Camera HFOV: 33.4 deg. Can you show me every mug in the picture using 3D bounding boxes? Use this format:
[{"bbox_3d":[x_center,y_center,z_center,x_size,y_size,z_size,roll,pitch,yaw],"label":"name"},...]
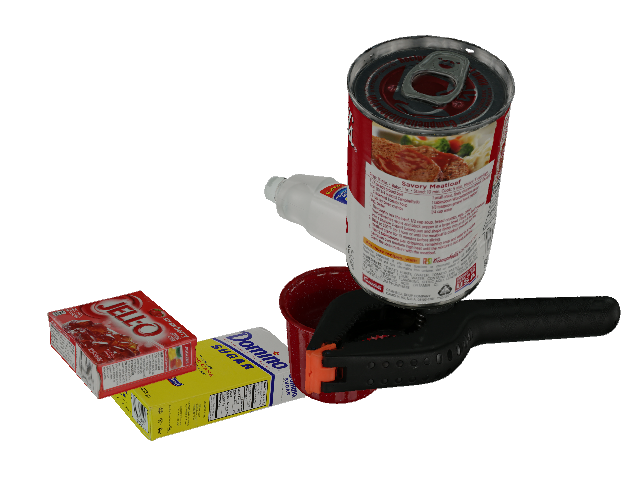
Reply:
[{"bbox_3d":[0.024,0.077,0.893,0.117,0.081,0.093,-20,38,-24],"label":"mug"}]

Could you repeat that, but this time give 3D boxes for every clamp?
[{"bbox_3d":[0.064,0.045,0.686,0.209,0.036,0.165,-16,29,-33],"label":"clamp"}]

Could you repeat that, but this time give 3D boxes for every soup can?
[{"bbox_3d":[0.045,-0.028,0.465,0.068,0.102,0.068,0,43,0],"label":"soup can"}]

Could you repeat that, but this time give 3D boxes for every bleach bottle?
[{"bbox_3d":[0.036,-0.020,1.124,0.251,0.068,0.102,21,27,36],"label":"bleach bottle"}]

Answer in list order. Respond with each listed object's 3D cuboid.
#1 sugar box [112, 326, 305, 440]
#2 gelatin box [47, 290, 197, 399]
[{"bbox_3d":[-0.110,0.138,1.063,0.175,0.048,0.093,-14,31,-31],"label":"sugar box"},{"bbox_3d":[-0.137,0.069,0.734,0.073,0.030,0.089,-13,27,-31],"label":"gelatin box"}]
